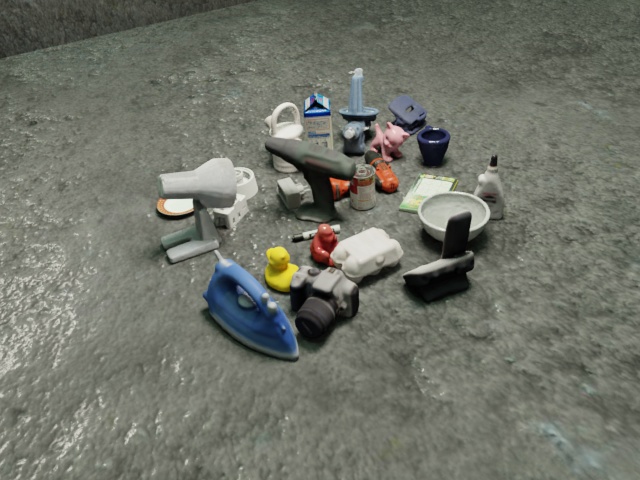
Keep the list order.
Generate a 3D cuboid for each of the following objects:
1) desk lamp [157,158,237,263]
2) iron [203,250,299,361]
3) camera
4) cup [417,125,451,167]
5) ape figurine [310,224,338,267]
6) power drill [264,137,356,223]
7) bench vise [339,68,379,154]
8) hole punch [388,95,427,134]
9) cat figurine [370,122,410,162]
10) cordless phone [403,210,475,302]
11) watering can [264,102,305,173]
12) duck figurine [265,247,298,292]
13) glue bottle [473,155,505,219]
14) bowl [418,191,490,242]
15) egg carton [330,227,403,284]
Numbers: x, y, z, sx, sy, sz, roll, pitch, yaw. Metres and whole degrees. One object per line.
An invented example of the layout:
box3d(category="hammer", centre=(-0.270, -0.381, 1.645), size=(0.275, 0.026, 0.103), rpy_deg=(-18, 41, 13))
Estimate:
box3d(category="desk lamp", centre=(-0.291, -0.079, 1.360), size=(0.203, 0.214, 0.117), rpy_deg=(-21, 41, -19))
box3d(category="iron", centre=(-0.133, 0.123, 1.141), size=(0.119, 0.142, 0.257), rpy_deg=(-32, 45, -30))
box3d(category="camera", centre=(-0.008, 0.122, 1.161), size=(0.142, 0.101, 0.137), rpy_deg=(15, 42, 24))
box3d(category="cup", centre=(0.316, -0.264, 1.620), size=(0.091, 0.095, 0.117), rpy_deg=(-7, 38, -2))
box3d(category="ape figurine", centre=(0.012, 0.005, 1.315), size=(0.075, 0.092, 0.078), rpy_deg=(26, 48, 34))
box3d(category="power drill", centre=(-0.022, -0.150, 1.423), size=(0.229, 0.209, 0.076), rpy_deg=(9, 40, 18))
box3d(category="bench vise", centre=(0.118, -0.378, 1.688), size=(0.121, 0.220, 0.207), rpy_deg=(-5, 38, 1))
box3d(category="hole punch", centre=(0.277, -0.397, 1.797), size=(0.100, 0.091, 0.109), rpy_deg=(23, 46, 31))
box3d(category="cat figurine", centre=(0.200, -0.295, 1.655), size=(0.067, 0.118, 0.127), rpy_deg=(-26, 42, -24))
box3d(category="cordless phone", centre=(0.249, 0.024, 1.186), size=(0.148, 0.185, 0.094), rpy_deg=(-20, 40, -18))
box3d(category="watering can", centre=(-0.101, -0.301, 1.636), size=(0.172, 0.194, 0.101), rpy_deg=(18, 44, 27))
box3d(category="duck figurine", centre=(-0.084, 0.058, 1.264), size=(0.078, 0.086, 0.104), rpy_deg=(-28, 43, -26))
box3d(category="glue bottle", centre=(0.407, -0.128, 1.371), size=(0.078, 0.173, 0.037), rpy_deg=(2, 39, 10))
box3d(category="bowl", centre=(0.313, -0.042, 1.352), size=(0.167, 0.075, 0.167), rpy_deg=(-3, 38, 3))
box3d(category="egg carton", centre=(0.106, 0.034, 1.284), size=(0.150, 0.069, 0.107), rpy_deg=(-24, 41, -22))
